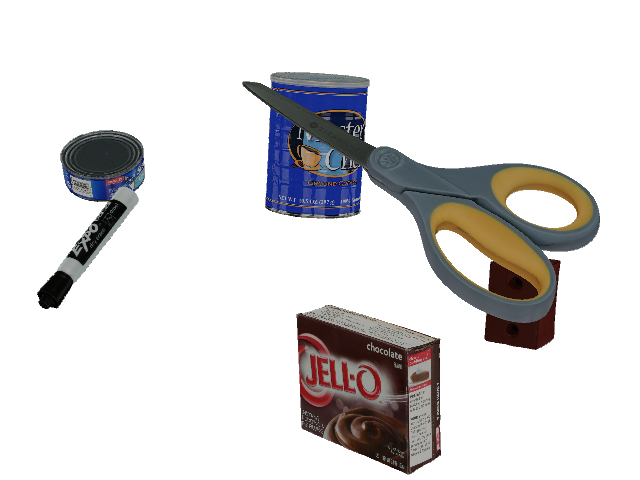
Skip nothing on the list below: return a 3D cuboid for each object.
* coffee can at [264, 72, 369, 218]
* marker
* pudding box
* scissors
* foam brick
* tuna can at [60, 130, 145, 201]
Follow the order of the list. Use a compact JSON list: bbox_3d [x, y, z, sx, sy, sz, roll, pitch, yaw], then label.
[{"bbox_3d":[-0.004,-0.102,1.119,0.103,0.140,0.103,3,13,-1],"label":"coffee can"},{"bbox_3d":[-0.178,0.006,0.818,0.020,0.020,0.121,0,44,35],"label":"marker"},{"bbox_3d":[0.032,0.101,0.747,0.039,0.090,0.114,-17,20,-42],"label":"pudding box"},{"bbox_3d":[0.054,-0.039,0.527,0.096,0.016,0.202,-27,55,-21],"label":"scissors"},{"bbox_3d":[0.187,0.056,0.989,0.053,0.078,0.051,8,14,29],"label":"foam brick"},{"bbox_3d":[-0.227,-0.078,1.118,0.086,0.034,0.086,1,40,-1],"label":"tuna can"}]
